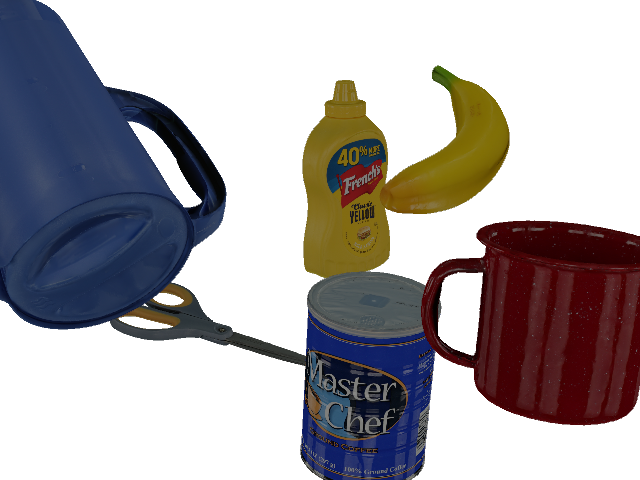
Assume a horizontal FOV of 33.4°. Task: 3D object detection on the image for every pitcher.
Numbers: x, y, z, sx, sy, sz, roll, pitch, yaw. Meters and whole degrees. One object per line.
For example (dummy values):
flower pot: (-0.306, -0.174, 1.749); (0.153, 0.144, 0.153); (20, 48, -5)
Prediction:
pitcher: (-0.187, -0.068, 0.775); (0.145, 0.243, 0.149); (-41, -33, 14)

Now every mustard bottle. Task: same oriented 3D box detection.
mustard bottle: (0.026, -0.064, 1.068); (0.096, 0.192, 0.058); (-14, 20, -36)

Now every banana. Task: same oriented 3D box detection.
banana: (0.092, -0.062, 0.729); (0.070, 0.037, 0.197); (12, 33, 9)

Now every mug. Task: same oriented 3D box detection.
mug: (0.108, 0.039, 0.528); (0.117, 0.081, 0.093); (4, 13, -2)

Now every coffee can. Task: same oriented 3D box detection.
coffee can: (0.038, 0.109, 0.840); (0.103, 0.140, 0.103); (2, 23, -1)

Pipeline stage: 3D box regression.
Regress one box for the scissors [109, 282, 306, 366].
scissors: (-0.098, 0.077, 1.015); (0.202, 0.016, 0.096); (8, 30, 2)
